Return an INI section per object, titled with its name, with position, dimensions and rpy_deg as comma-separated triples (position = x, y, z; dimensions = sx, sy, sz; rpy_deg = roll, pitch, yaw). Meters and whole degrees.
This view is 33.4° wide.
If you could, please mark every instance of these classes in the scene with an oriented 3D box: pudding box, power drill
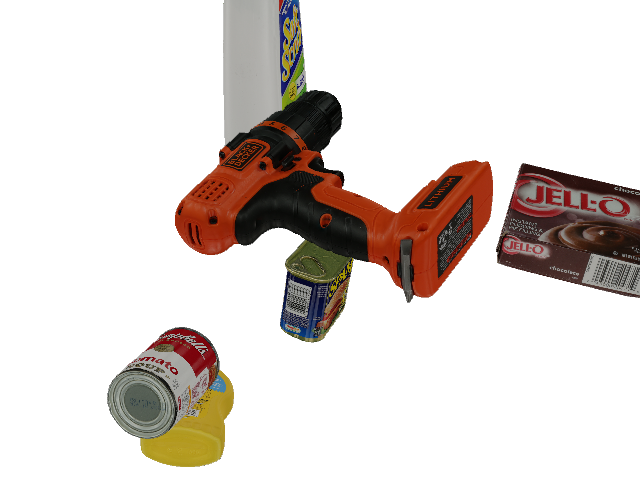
[pudding box]
position = 0.197, -0.009, 0.810
dimensions = 0.113, 0.039, 0.090
rpy_deg = 16, 43, 8
[power drill]
position = 0.019, -0.037, 0.738
dimensions = 0.188, 0.057, 0.184
rpy_deg = 15, 44, 28

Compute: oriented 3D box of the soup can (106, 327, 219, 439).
[soup can]
position = -0.142, 0.128, 0.968
dimensions = 0.069, 0.068, 0.102
rpy_deg = 0, 16, 17

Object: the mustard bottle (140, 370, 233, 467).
[mustard bottle]
position = -0.156, 0.198, 1.305
dimensions = 0.096, 0.058, 0.191
rpy_deg = 2, 25, 2

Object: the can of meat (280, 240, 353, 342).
[can of meat]
position = -0.003, 0.050, 1.163
dimensions = 0.057, 0.084, 0.102
rpy_deg = 18, 31, 15

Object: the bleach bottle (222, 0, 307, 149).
[bleach bottle]
position = -0.052, -0.190, 0.935
dimensions = 0.068, 0.251, 0.102
rpy_deg = 8, 31, 17
